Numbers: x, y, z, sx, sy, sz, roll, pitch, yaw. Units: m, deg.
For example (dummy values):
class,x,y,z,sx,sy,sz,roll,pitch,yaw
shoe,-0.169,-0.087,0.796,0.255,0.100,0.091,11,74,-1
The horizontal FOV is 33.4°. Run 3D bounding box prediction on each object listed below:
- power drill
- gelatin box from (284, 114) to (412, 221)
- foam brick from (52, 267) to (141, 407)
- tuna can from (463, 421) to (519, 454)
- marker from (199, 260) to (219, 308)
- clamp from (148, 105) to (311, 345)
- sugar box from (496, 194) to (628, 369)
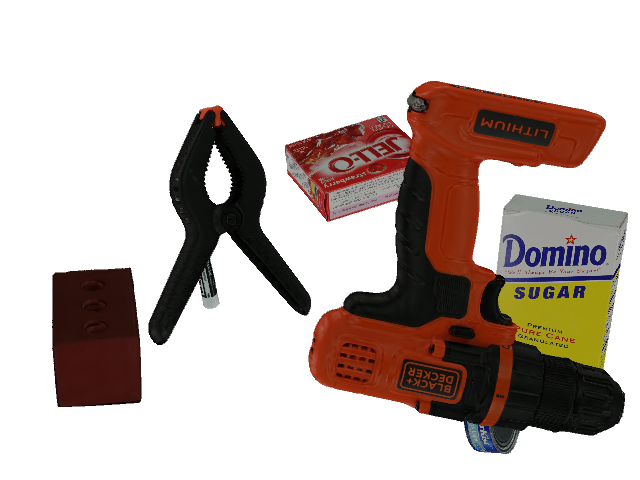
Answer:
class,x,y,z,sx,sy,sz,roll,pitch,yaw
power drill,0.099,0.014,0.598,0.184,0.188,0.057,11,10,-5
gelatin box,0.028,-0.055,0.788,0.089,0.030,0.073,-18,39,-17
foam brick,-0.143,0.061,0.678,0.053,0.051,0.078,-3,33,-13
tuna can,0.189,0.190,1.172,0.034,0.086,0.086,-3,-2,32
marker,-0.133,0.022,1.208,0.020,0.121,0.020,-6,30,3
clamp,-0.080,-0.015,0.967,0.164,0.210,0.036,-1,1,-35
sugar box,0.186,0.058,0.855,0.093,0.176,0.048,10,23,22
